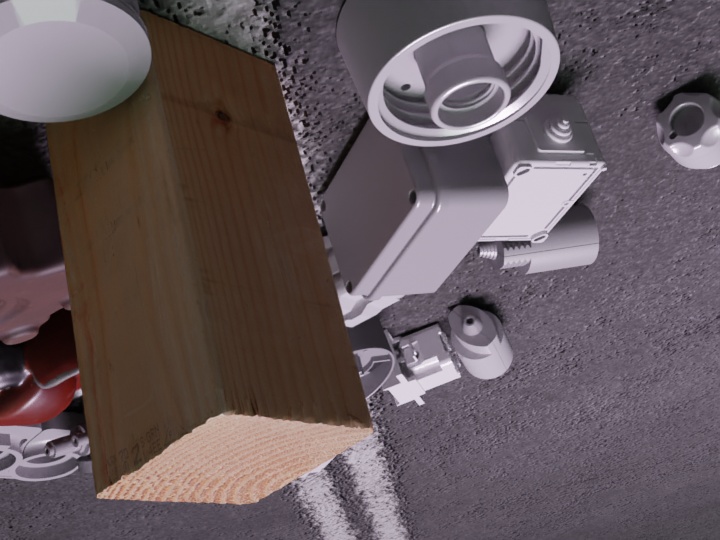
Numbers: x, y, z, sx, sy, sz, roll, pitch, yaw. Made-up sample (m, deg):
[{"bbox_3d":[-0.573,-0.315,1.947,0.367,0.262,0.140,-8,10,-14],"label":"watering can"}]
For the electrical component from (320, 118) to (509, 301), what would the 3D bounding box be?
[{"bbox_3d":[0.028,-0.041,0.629,0.057,0.078,0.113,-4,150,-27],"label":"electrical component"}]

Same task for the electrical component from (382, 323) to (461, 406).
[{"bbox_3d":[0.048,0.077,0.895,0.064,0.042,0.081,-23,152,7],"label":"electrical component"}]

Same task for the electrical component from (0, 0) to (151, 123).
[{"bbox_3d":[-0.132,-0.104,0.459,0.080,0.051,0.080,-12,152,-6],"label":"electrical component"}]

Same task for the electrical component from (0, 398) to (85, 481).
[{"bbox_3d":[-0.272,0.109,0.769,0.150,0.061,0.089,14,140,-43],"label":"electrical component"}]

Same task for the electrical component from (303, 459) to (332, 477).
[{"bbox_3d":[-0.080,0.143,0.932,0.113,0.057,0.078,0,149,-28],"label":"electrical component"}]

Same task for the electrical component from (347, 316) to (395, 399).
[{"bbox_3d":[-0.023,0.074,0.828,0.099,0.064,0.099,-12,152,-6],"label":"electrical component"}]

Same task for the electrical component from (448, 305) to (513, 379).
[{"bbox_3d":[0.097,0.056,0.878,0.043,0.043,0.081,-20,152,8],"label":"electrical component"}]

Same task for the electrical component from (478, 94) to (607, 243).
[{"bbox_3d":[0.095,-0.066,0.634,0.062,0.061,0.096,-2,149,-24],"label":"electrical component"}]

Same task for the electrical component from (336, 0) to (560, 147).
[{"bbox_3d":[0.047,-0.105,0.538,0.108,0.060,0.108,-12,152,-6],"label":"electrical component"}]

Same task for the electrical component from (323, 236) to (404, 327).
[{"bbox_3d":[0.000,0.000,0.712,0.057,0.058,0.078,-29,151,29],"label":"electrical component"}]

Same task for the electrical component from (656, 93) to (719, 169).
[{"bbox_3d":[0.217,-0.084,0.682,0.043,0.043,0.062,-29,151,24],"label":"electrical component"}]

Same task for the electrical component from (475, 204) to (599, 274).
[{"bbox_3d":[0.120,-0.020,0.751,0.081,0.043,0.043,-8,151,-13],"label":"electrical component"}]
